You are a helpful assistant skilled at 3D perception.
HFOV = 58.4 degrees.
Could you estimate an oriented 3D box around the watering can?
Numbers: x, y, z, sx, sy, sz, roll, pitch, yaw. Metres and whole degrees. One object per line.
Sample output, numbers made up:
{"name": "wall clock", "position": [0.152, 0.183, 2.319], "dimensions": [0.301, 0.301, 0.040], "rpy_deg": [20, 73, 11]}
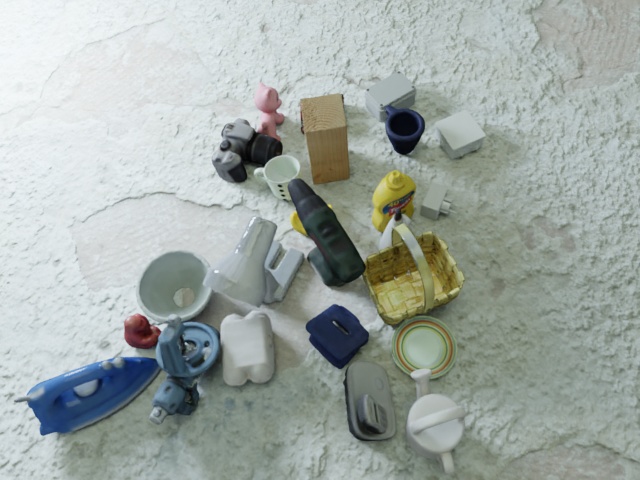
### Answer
{"name": "watering can", "position": [0.200, 0.318, 1.010], "dimensions": [0.101, 0.194, 0.172], "rpy_deg": [-34, 66, -11]}

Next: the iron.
{"name": "iron", "position": [-0.446, 0.276, 1.114], "dimensions": [0.258, 0.141, 0.118], "rpy_deg": [-25, 64, -7]}

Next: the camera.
{"name": "camera", "position": [-0.168, -0.213, 1.353], "dimensions": [0.136, 0.101, 0.143], "rpy_deg": [17, 67, 13]}

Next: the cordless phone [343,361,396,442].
{"name": "cordless phone", "position": [0.089, 0.284, 1.041], "dimensions": [0.094, 0.185, 0.147], "rpy_deg": [-11, 63, 0]}

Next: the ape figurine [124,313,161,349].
{"name": "ape figurine", "position": [-0.373, 0.183, 1.181], "dimensions": [0.076, 0.092, 0.077], "rpy_deg": [-19, 64, -4]}

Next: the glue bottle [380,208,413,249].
{"name": "glue bottle", "position": [0.161, -0.021, 1.191], "dimensions": [0.078, 0.173, 0.037], "rpy_deg": [-39, 67, -14]}

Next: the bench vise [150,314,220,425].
{"name": "bench vise", "position": [-0.257, 0.236, 1.074], "dimensions": [0.121, 0.220, 0.207], "rpy_deg": [0, 64, 5]}

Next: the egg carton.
{"name": "egg carton", "position": [-0.146, 0.218, 1.158], "dimensions": [0.107, 0.069, 0.150], "rpy_deg": [-10, 64, 0]}

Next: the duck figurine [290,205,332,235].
{"name": "duck figurine", "position": [-0.017, -0.058, 1.273], "dimensions": [0.104, 0.086, 0.077], "rpy_deg": [-3, 64, 3]}

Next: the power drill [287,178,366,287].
{"name": "power drill", "position": [0.011, 0.004, 1.172], "dimensions": [0.076, 0.208, 0.229], "rpy_deg": [-32, 66, -11]}

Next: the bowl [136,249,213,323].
{"name": "bowl", "position": [-0.300, 0.108, 1.221], "dimensions": [0.167, 0.075, 0.167], "rpy_deg": [-2, 64, 4]}

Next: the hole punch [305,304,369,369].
{"name": "hole punch", "position": [0.035, 0.184, 1.147], "dimensions": [0.108, 0.091, 0.101], "rpy_deg": [40, 73, 21]}

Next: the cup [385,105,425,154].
{"name": "cup", "position": [0.189, -0.254, 1.347], "dimensions": [0.092, 0.095, 0.117], "rpy_deg": [-33, 66, -11]}

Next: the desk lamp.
{"name": "desk lamp", "position": [-0.130, 0.054, 1.156], "dimensions": [0.117, 0.214, 0.203], "rpy_deg": [21, 68, 15]}

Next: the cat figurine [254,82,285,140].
{"name": "cat figurine", "position": [-0.128, -0.315, 1.390], "dimensions": [0.067, 0.118, 0.128], "rpy_deg": [3, 64, 6]}
